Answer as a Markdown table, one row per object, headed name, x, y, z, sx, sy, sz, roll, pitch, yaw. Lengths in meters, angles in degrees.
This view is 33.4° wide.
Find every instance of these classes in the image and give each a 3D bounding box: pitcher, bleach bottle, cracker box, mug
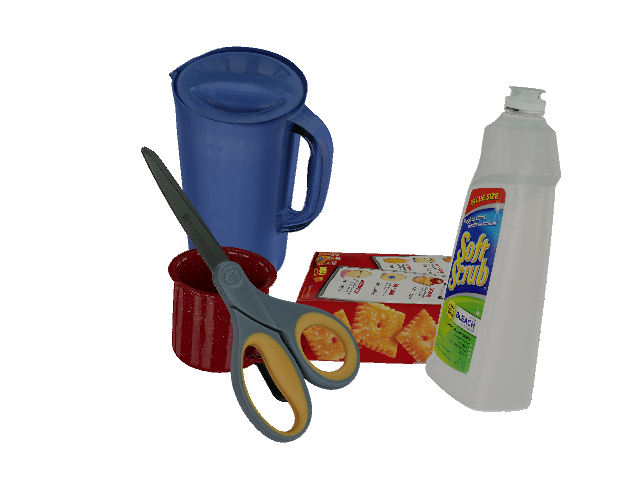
| name | x | y | z | sx | sy | sz | roll | pitch | yaw |
| --- | --- | --- | --- | --- | --- | --- | --- | --- | --- |
| pitcher | -0.076 | -0.064 | 1.111 | 0.145 | 0.243 | 0.149 | -7 | 44 | -13 |
| bleach bottle | 0.142 | 0.003 | 0.851 | 0.068 | 0.251 | 0.103 | 1 | 14 | -19 |
| cracker box | 0.089 | 0.068 | 1.078 | 0.214 | 0.072 | 0.164 | 2 | 16 | 6 |
| mug | -0.078 | 0.065 | 0.924 | 0.117 | 0.081 | 0.093 | 25 | 31 | 33 |

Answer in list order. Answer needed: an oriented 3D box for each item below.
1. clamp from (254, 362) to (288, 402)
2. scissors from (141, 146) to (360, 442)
| name | x | y | z | sx | sy | sz | roll | pitch | yaw |
| --- | --- | --- | --- | --- | --- | --- | --- | --- | --- |
| clamp | -0.063 | 0.125 | 1.223 | 0.210 | 0.036 | 0.164 | 14 | 21 | 30 |
| scissors | -0.038 | 0.025 | 0.673 | 0.096 | 0.202 | 0.016 | -17 | -5 | -28 |
